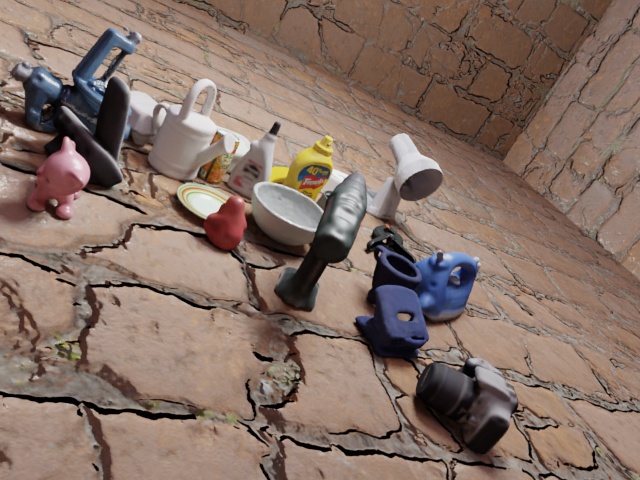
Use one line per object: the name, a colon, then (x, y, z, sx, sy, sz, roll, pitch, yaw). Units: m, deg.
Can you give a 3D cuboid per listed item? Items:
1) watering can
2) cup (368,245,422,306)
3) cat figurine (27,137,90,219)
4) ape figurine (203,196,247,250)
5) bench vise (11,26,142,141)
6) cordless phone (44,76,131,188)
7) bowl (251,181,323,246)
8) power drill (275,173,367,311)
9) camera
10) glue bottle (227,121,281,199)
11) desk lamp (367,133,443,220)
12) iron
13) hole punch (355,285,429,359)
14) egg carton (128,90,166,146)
watering can: (-0.245, -0.217, 1.109, 0.173, 0.194, 0.101, 26, 23, -11)
cup: (0.125, 0.075, 1.090, 0.092, 0.095, 0.117, 6, 33, -44)
cat figurine: (-0.366, -0.097, 0.820, 0.067, 0.117, 0.127, 18, 26, -27)
ape figurine: (-0.155, -0.036, 0.981, 0.078, 0.092, 0.076, 16, 27, -30)
bench vise: (-0.409, -0.279, 1.003, 0.121, 0.219, 0.208, 44, 26, 28)
cordless phone: (-0.362, -0.193, 0.931, 0.147, 0.185, 0.094, 42, 26, 25)
bowl: (-0.068, -0.039, 1.114, 0.168, 0.074, 0.167, 26, 24, -12)
power drill: (0.009, 0.003, 0.951, 0.076, 0.208, 0.229, 28, 23, -6)
camera: (0.226, 0.231, 0.890, 0.137, 0.100, 0.143, 29, 23, -3)
glue bottle: (-0.124, -0.169, 1.183, 0.078, 0.173, 0.037, 28, 23, -5)
desk lamp: (0.199, -0.157, 1.496, 0.118, 0.213, 0.202, 11, 30, -38)
iron: (0.272, 0.080, 1.198, 0.259, 0.141, 0.118, 2, 36, -48)
hole punch: (0.134, 0.140, 0.977, 0.109, 0.091, 0.100, 11, 30, -39)
egg carton: (-0.376, -0.256, 1.188, 0.150, 0.069, 0.107, 39, 25, 19)
